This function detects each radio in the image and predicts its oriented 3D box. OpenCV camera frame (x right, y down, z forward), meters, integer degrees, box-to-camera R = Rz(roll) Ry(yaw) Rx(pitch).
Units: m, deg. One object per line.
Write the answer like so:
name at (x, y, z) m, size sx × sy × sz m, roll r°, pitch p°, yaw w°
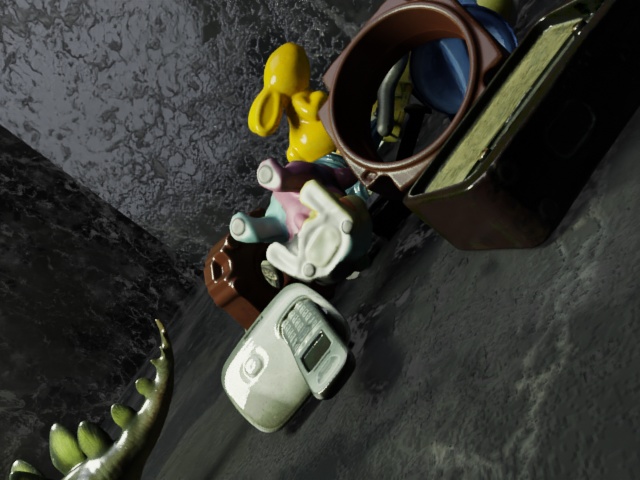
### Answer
radio at (0.178, -0.099, 0.438) m, size 0.229 × 0.073 × 0.131 m, roll -54°, pitch 11°, yaw -6°

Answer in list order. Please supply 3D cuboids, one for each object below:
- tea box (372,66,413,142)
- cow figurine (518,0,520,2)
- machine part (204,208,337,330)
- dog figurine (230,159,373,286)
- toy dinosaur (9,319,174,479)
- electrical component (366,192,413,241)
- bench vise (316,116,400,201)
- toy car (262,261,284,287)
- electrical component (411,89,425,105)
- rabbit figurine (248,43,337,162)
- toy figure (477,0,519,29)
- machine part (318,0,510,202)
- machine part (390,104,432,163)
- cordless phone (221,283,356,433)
tea box at (0.124, -0.266, 0.980) m, size 0.169 × 0.068 × 0.098 m, roll 93°, pitch -179°, yaw -63°
cow figurine at (0.341, -0.437, 0.884) m, size 0.098 × 0.068 × 0.167 m, roll -56°, pitch 10°, yaw 8°
machine part at (-0.059, 0.043, 0.708) m, size 0.056 × 0.179 × 0.179 m, roll -35°, pitch 19°, yaw 46°
dog figurine at (0.009, -0.037, 0.663) m, size 0.219 × 0.192 × 0.108 m, roll -18°, pitch -44°, yaw -61°
toy dinosaur at (-0.278, 0.324, 0.629) m, size 0.471 × 0.198 × 0.105 m, roll -56°, pitch 15°, yaw -10°
electrical component at (0.104, -0.061, 0.694) m, size 0.119 × 0.048 × 0.075 m, roll -50°, pitch 12°, yaw 16°
bench vise at (0.056, -0.121, 0.903) m, size 0.240 × 0.129 × 0.224 m, roll -61°, pitch 16°, yaw -21°
toy car at (-0.067, 0.047, 0.859) m, size 0.201 × 0.056 × 0.073 m, roll 88°, pitch -153°, yaw -61°
electrical component at (0.218, -0.314, 1.010) m, size 0.115 × 0.058 × 0.134 m, roll -49°, pitch 11°, yaw 26°
rabbit figurine at (-0.034, -0.208, 0.824) m, size 0.162 × 0.173 × 0.122 m, roll -28°, pitch 19°, yaw -4°
toy figure at (0.264, -0.367, 0.899) m, size 0.180 × 0.089 × 0.082 m, roll -111°, pitch 20°, yaw -72°
machine part at (0.105, -0.159, 0.602) m, size 0.201 × 0.201 × 0.087 m, roll -44°, pitch -30°, yaw 26°
machine part at (0.118, -0.122, 0.748) m, size 0.084 × 0.039 × 0.138 m, roll -52°, pitch -20°, yaw -56°
cordless phone at (-0.023, 0.131, 0.517) m, size 0.146 × 0.088 × 0.184 m, roll -52°, pitch 15°, yaw 0°
